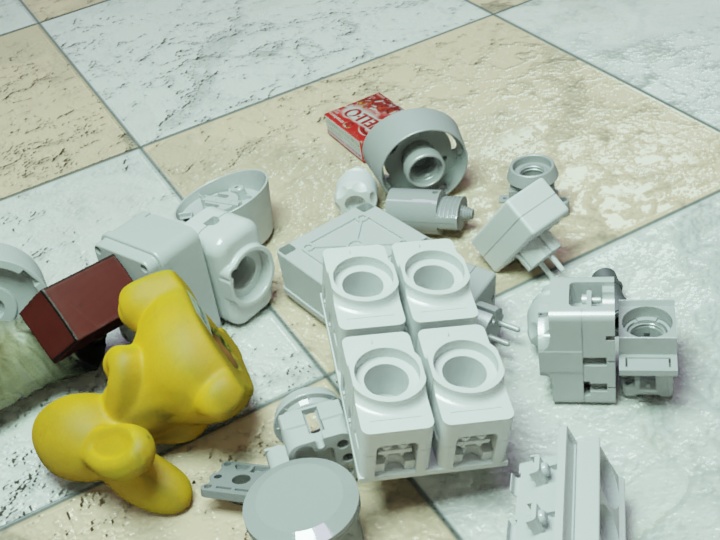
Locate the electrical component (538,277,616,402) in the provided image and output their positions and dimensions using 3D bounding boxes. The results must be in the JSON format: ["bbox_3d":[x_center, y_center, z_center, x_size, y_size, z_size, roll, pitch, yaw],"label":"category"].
[{"bbox_3d":[0.165,0.053,0.817,0.056,0.089,0.050,-1,37,13],"label":"electrical component"}]

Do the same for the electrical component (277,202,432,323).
[{"bbox_3d":[0.000,0.000,0.961,0.109,0.056,0.109,-30,40,-24],"label":"electrical component"}]

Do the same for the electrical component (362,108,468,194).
[{"bbox_3d":[0.056,-0.115,1.071,0.099,0.099,0.064,-15,42,-6],"label":"electrical component"}]

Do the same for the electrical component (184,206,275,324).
[{"bbox_3d":[-0.117,-0.003,0.960,0.059,0.095,0.054,20,45,35],"label":"electrical component"}]

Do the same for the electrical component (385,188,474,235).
[{"bbox_3d":[0.069,-0.055,1.029,0.081,0.043,0.043,4,38,19],"label":"electrical component"}]

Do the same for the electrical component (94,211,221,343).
[{"bbox_3d":[-0.176,0.015,0.938,0.078,0.113,0.057,19,43,34],"label":"electrical component"}]

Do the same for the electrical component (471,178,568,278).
[{"bbox_3d":[0.152,-0.024,0.948,0.047,0.083,0.075,-33,80,-28],"label":"electrical component"}]

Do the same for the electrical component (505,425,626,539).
[{"bbox_3d":[0.131,0.172,0.685,0.063,0.078,0.121,-20,31,26],"label":"electrical component"}]

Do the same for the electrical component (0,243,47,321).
[{"bbox_3d":[-0.335,0.026,0.973,0.108,0.108,0.060,-18,30,-10],"label":"electrical component"}]

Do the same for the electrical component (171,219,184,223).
[{"bbox_3d":[-0.183,-0.009,1.022,0.095,0.053,0.059,14,43,30],"label":"electrical component"}]

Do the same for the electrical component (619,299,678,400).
[{"bbox_3d":[0.218,0.060,0.816,0.042,0.063,0.081,0,38,14],"label":"electrical component"}]

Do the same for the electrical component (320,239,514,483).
[{"bbox_3d":[0.036,0.057,0.788,0.105,0.060,0.186,-5,42,-9],"label":"electrical component"}]

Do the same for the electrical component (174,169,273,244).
[{"bbox_3d":[-0.134,-0.057,1.066,0.099,0.064,0.099,-7,36,5],"label":"electrical component"}]

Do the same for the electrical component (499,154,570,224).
[{"bbox_3d":[0.165,-0.076,1.022,0.066,0.055,0.048,-1,37,13],"label":"electrical component"}]

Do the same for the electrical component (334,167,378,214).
[{"bbox_3d":[-0.003,-0.082,1.083,0.043,0.043,0.062,-6,35,7],"label":"electrical component"}]

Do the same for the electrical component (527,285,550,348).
[{"bbox_3d":[0.158,0.037,0.881,0.043,0.043,0.062,-4,36,9],"label":"electrical component"}]

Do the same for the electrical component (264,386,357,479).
[{"bbox_3d":[-0.033,0.124,0.800,0.078,0.058,0.057,-15,39,-7],"label":"electrical component"}]

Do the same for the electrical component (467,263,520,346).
[{"bbox_3d":[0.094,0.043,0.887,0.076,0.047,0.083,20,46,26],"label":"electrical component"}]

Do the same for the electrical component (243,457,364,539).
[{"bbox_3d":[-0.037,0.173,0.740,0.080,0.051,0.080,-7,36,5],"label":"electrical component"}]
